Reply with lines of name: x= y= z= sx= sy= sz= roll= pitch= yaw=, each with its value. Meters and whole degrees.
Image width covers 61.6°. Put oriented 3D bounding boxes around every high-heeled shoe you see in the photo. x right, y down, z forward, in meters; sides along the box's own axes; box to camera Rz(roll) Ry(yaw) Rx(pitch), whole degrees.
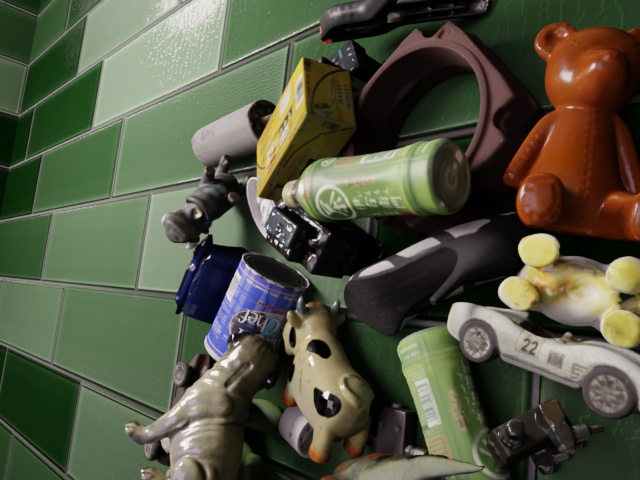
high-heeled shoe: x=0.120 y=0.030 z=0.598 sx=0.086 sy=0.145 sz=0.249 roll=54 pitch=158 yaw=-7

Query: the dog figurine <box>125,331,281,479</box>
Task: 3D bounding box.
dog figurine: x=-0.108 y=0.221 z=0.640 sx=0.190 sy=0.121 sz=0.172 roll=-39 pitch=65 yaw=-4

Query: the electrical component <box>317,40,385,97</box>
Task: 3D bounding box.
electrical component: x=0.030 y=-0.217 z=0.702 sx=0.075 sy=0.119 sz=0.048 roll=-33 pitch=57 yaw=40

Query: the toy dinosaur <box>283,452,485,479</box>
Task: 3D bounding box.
toy dinosaur: x=0.022 y=0.288 z=0.550 sx=0.405 sy=0.192 sz=0.131 roll=-40 pitch=91 yaw=23

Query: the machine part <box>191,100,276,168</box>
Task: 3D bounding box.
machine part: x=-0.140 y=-0.174 z=0.902 sx=0.243 sy=0.079 sz=0.079 roll=-8 pitch=74 yaw=45

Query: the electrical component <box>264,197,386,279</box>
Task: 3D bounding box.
electrical component: x=-0.001 y=-0.002 z=0.670 sx=0.115 sy=0.134 sz=0.058 roll=36 pitch=107 yaw=43

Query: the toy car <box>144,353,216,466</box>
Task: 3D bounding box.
toy car: x=-0.210 y=0.272 z=0.857 sx=0.053 sy=0.089 sz=0.202 roll=37 pitch=106 yaw=47

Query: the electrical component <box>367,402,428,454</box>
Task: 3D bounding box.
electrical component: x=0.085 y=0.215 z=0.604 sx=0.094 sy=0.021 sz=0.063 roll=-2 pitch=78 yaw=51

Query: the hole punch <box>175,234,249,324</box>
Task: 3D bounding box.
hole punch: x=-0.147 y=0.073 z=0.827 sx=0.092 sy=0.115 sz=0.142 roll=39 pitch=109 yaw=36

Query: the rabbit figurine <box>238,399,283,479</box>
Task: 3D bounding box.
rabbit figurine: x=-0.134 y=0.276 z=0.759 sx=0.159 sy=0.121 sz=0.170 roll=-46 pitch=36 yaw=26

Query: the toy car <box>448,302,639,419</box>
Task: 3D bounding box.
toy car: x=0.205 y=0.100 z=0.468 sx=0.202 sy=0.073 sz=0.056 roll=16 pitch=93 yaw=47

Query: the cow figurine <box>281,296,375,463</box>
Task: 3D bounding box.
cow figurine: x=0.002 y=0.153 z=0.655 sx=0.195 sy=0.085 sz=0.127 roll=49 pitch=126 yaw=56

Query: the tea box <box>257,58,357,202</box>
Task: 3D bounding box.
tea box: x=-0.023 y=-0.130 z=0.681 sx=0.169 sy=0.068 sz=0.098 roll=131 pitch=144 yaw=-52

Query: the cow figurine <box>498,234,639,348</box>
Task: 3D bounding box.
cow figurine: x=0.242 y=0.051 z=0.441 sx=0.168 sy=0.098 sz=0.068 roll=19 pitch=89 yaw=29

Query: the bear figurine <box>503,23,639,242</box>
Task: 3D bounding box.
bear figurine: x=0.233 y=-0.100 z=0.456 sx=0.120 sy=0.132 sz=0.195 roll=13 pitch=95 yaw=10

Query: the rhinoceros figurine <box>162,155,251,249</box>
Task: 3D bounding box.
rhinoceros figurine: x=-0.179 y=-0.060 z=0.850 sx=0.112 sy=0.073 sz=0.190 roll=-40 pitch=11 yaw=32

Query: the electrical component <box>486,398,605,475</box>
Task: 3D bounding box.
electrical component: x=0.187 y=0.169 z=0.453 sx=0.102 sy=0.078 sz=0.045 roll=85 pitch=158 yaw=-52

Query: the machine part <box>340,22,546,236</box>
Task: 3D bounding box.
machine part: x=0.125 y=-0.119 z=0.601 sx=0.201 sy=0.087 sz=0.201 roll=-45 pitch=49 yaw=30
